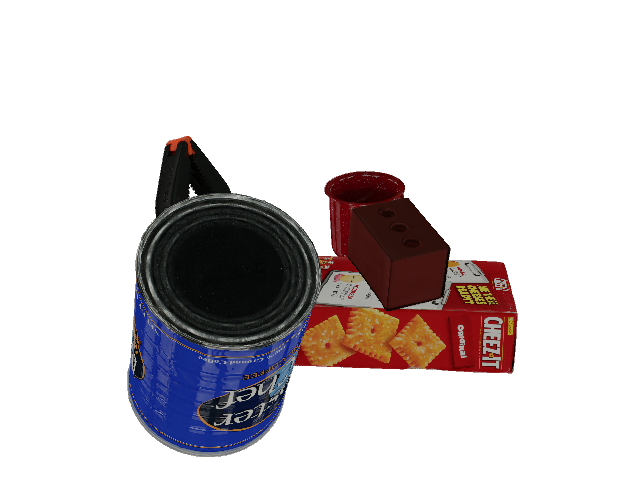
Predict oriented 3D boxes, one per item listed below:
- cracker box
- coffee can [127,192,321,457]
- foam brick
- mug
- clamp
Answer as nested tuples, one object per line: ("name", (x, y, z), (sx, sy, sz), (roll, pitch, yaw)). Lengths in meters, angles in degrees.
("cracker box", (0.082, 0.073, 1.073), (0.214, 0.072, 0.164), (2, 16, 5))
("coffee can", (-0.061, 0.054, 0.637), (0.102, 0.103, 0.140), (0, -35, -12))
("foam brick", (0.061, 0.010, 0.847), (0.053, 0.051, 0.078), (-13, 38, -19))
("mug", (0.060, -0.030, 1.254), (0.093, 0.081, 0.117), (17, 33, 33))
("clamp", (-0.105, 0.004, 1.035), (0.036, 0.210, 0.164), (-9, 1, 37))
